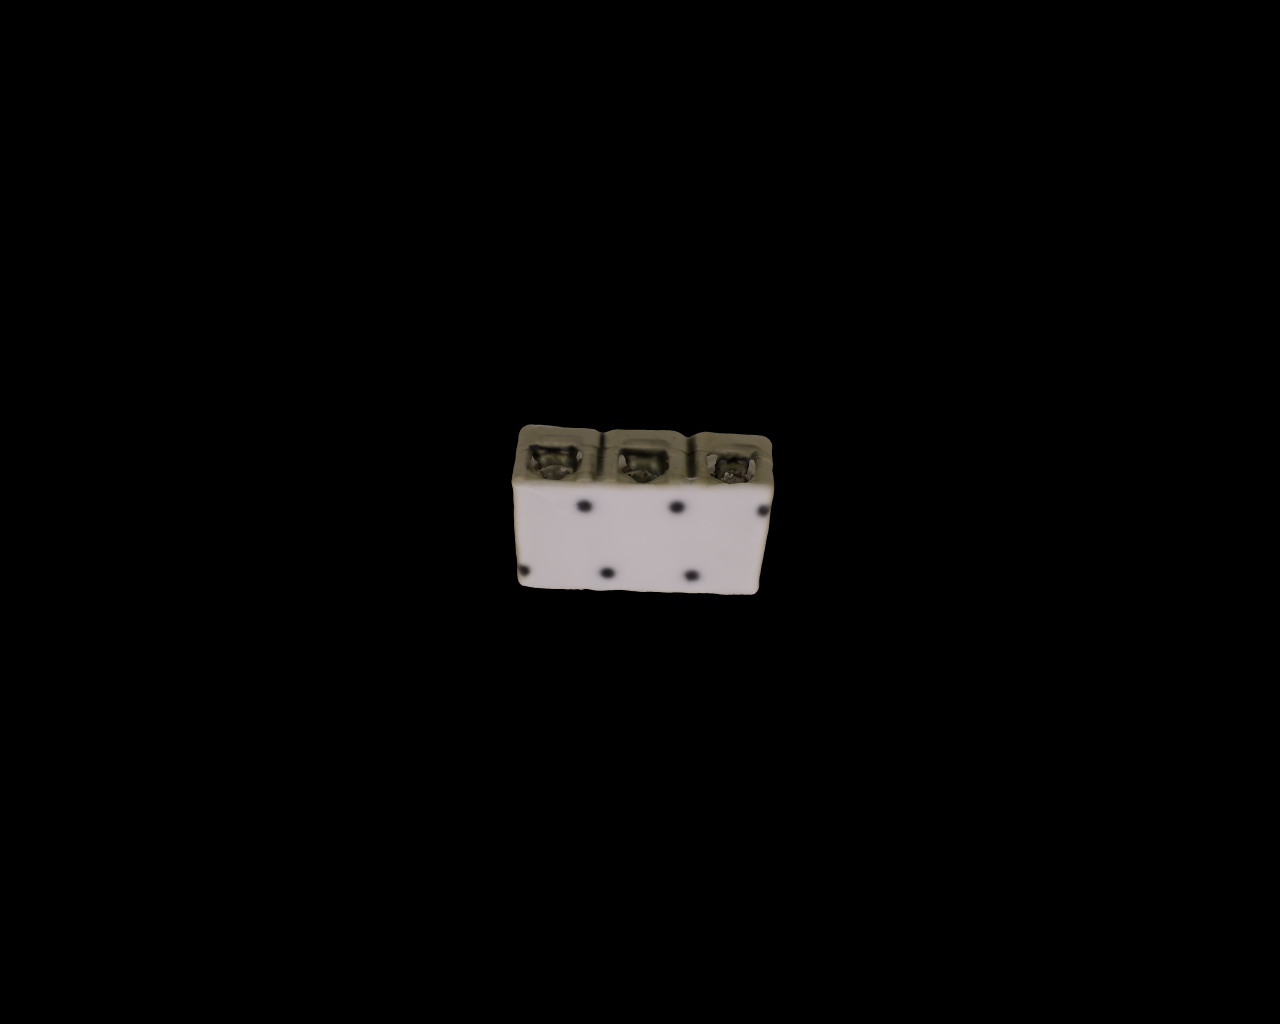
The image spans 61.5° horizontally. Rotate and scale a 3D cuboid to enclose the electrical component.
[{"bbox_3d":[0.001,-0.003,0.650,0.150,0.089,0.062,2,40,-2],"label":"electrical component"}]
